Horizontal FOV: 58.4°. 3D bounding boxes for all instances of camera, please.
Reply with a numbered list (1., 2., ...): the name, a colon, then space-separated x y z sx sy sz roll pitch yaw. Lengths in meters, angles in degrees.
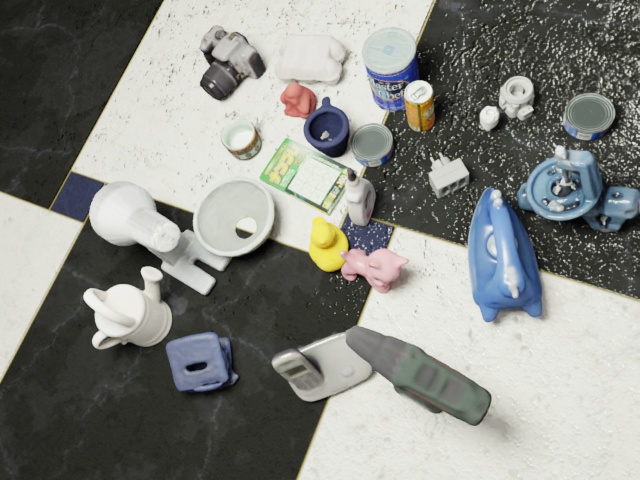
1. camera: -0.217 -0.390 1.263 0.143 0.101 0.137 34 82 22

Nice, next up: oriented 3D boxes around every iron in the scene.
1. iron: 0.309 0.003 0.979 0.118 0.142 0.258 -8 69 11

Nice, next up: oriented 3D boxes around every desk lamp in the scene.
1. desk lamp: -0.302 -0.008 1.088 0.202 0.214 0.118 27 79 21

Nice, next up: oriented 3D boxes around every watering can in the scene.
1. watering can: -0.361 0.127 1.066 0.100 0.194 0.173 15 75 18

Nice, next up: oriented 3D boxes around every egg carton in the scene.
1. egg carton: -0.021 -0.387 1.233 0.150 0.069 0.107 6 73 15

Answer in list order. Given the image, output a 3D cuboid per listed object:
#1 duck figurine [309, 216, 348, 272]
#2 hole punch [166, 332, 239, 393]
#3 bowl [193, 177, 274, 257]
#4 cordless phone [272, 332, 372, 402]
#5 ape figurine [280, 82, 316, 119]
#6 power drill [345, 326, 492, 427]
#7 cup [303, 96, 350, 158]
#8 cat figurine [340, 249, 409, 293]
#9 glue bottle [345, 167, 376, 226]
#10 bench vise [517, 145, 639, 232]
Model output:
1. duck figurine: 0.010 0.004 1.080 0.077 0.086 0.104 -18 68 7
2. hole punch: -0.217 0.227 1.053 0.108 0.091 0.101 -14 68 8
3. bowl: -0.161 -0.036 1.140 0.167 0.075 0.167 -4 70 12
4. cordless phone: 0.002 0.203 0.958 0.147 0.185 0.094 -26 67 3
5. ape figurine: -0.048 -0.297 1.195 0.076 0.092 0.077 -32 67 1
6. power drill: 0.154 0.216 0.905 0.229 0.209 0.076 25 79 20
7. cup: 0.020 -0.219 1.150 0.091 0.095 0.118 -6 70 12
8. cat figurine: 0.094 0.045 1.028 0.127 0.118 0.067 18 76 19
9. glue bottle: 0.069 -0.089 1.051 0.037 0.173 0.078 9 73 16
10. bench vise: 0.441 -0.097 0.940 0.207 0.220 0.121 -5 70 12
